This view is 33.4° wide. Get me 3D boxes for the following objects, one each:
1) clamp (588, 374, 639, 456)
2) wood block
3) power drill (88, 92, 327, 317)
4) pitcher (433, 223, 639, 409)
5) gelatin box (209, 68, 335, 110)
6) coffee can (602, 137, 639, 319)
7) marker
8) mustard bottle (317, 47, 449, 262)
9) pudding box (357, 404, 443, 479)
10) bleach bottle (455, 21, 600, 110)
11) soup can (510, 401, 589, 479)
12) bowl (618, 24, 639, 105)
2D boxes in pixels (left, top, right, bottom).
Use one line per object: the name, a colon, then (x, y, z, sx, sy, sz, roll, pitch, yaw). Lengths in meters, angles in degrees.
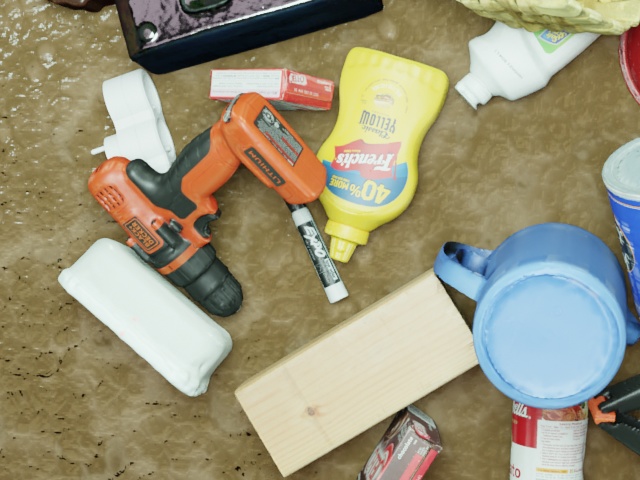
clamp: (0.338, 0.162, 0.920, 0.210, 0.036, 0.164, -2, 112, 2)
wood block: (0.038, 0.116, 0.963, 0.206, 0.090, 0.091, -31, 87, 6)
power drill: (-0.087, -0.028, 0.931, 0.188, 0.057, 0.184, -31, 112, 30)
pitcher: (0.177, 0.055, 0.868, 0.149, 0.242, 0.145, -20, 90, 14)
gelatin box: (-0.043, -0.136, 0.964, 0.089, 0.073, 0.030, 5, 91, 37)
coffee can: (0.292, -0.006, 0.856, 0.103, 0.103, 0.140, -19, 117, 7)
marker: (-0.007, 0.001, 1.003, 0.020, 0.020, 0.121, -25, 87, 7)
mustard bottle: (0.046, -0.073, 0.976, 0.096, 0.058, 0.191, 18, 93, 9)
pudding box: (0.068, 0.199, 0.948, 0.039, 0.113, 0.090, 33, 94, 3)
bleach bottle: (0.215, -0.220, 0.952, 0.251, 0.068, 0.102, -44, 83, 8)
soup can: (0.205, 0.180, 0.953, 0.068, 0.068, 0.102, 2, 91, 7)
bowl: (0.349, -0.174, 0.937, 0.162, 0.055, 0.162, 0, 90, 7)
